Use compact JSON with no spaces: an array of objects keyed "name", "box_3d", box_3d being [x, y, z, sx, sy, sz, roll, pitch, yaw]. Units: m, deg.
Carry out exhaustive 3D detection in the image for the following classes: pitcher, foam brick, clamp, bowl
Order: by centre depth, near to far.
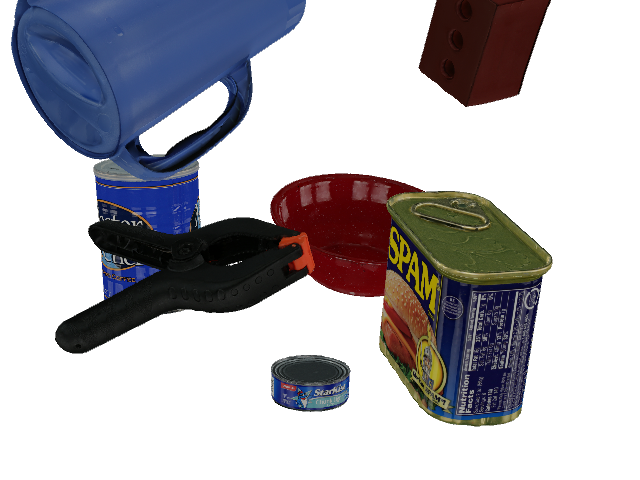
[{"name":"foam brick","box_3d":[0.106,-0.135,0.697,0.051,0.078,0.053,-20,49,-32]},{"name":"clamp","box_3d":[-0.093,0.026,0.704,0.172,0.120,0.039,-4,-44,18]},{"name":"pitcher","box_3d":[-0.121,-0.170,0.904,0.145,0.149,0.242,29,50,31]},{"name":"bowl","box_3d":[0.035,0.002,0.908,0.162,0.055,0.162,6,28,-3]}]

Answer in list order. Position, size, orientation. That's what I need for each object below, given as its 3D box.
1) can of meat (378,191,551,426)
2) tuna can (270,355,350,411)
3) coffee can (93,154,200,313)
[{"name":"can of meat","box_3d":[0.067,0.032,0.532,0.057,0.084,0.102,-3,24,-15]},{"name":"tuna can","box_3d":[-0.011,0.153,1.150,0.086,0.034,0.086,1,14,0]},{"name":"coffee can","box_3d":[-0.170,-0.008,1.064,0.103,0.140,0.103,-1,15,0]}]
